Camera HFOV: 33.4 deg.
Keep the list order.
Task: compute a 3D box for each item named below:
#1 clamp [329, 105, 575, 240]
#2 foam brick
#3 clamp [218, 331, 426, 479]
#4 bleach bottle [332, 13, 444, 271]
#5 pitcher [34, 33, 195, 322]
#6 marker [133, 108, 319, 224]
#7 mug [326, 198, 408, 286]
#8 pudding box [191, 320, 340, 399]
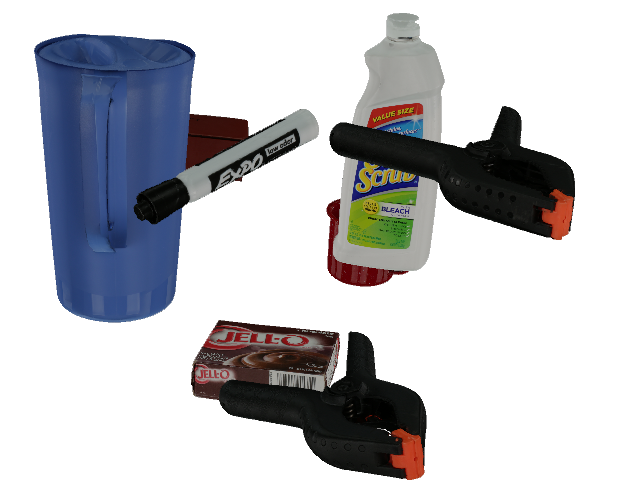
[{"bbox_3d":[0.107,-0.053,0.768,0.164,0.036,0.210,-6,25,-14],"label":"clamp"},{"bbox_3d":[-0.118,-0.101,1.154,0.078,0.051,0.053,5,31,-5],"label":"foam brick"},{"bbox_3d":[0.006,0.112,0.704,0.120,0.039,0.172,-22,20,-14],"label":"clamp"},{"bbox_3d":[0.066,-0.096,1.043,0.103,0.251,0.068,8,28,13],"label":"bleach bottle"},{"bbox_3d":[-0.180,-0.051,0.931,0.145,0.243,0.148,23,29,38],"label":"pitcher"},{"bbox_3d":[-0.051,-0.041,0.585,0.120,0.020,0.020,-31,17,-31],"label":"marker"},{"bbox_3d":[0.061,0.005,1.268,0.117,0.081,0.093,16,28,24],"label":"mug"},{"bbox_3d":[-0.045,0.105,0.910,0.113,0.039,0.090,7,20,6],"label":"pudding box"}]
